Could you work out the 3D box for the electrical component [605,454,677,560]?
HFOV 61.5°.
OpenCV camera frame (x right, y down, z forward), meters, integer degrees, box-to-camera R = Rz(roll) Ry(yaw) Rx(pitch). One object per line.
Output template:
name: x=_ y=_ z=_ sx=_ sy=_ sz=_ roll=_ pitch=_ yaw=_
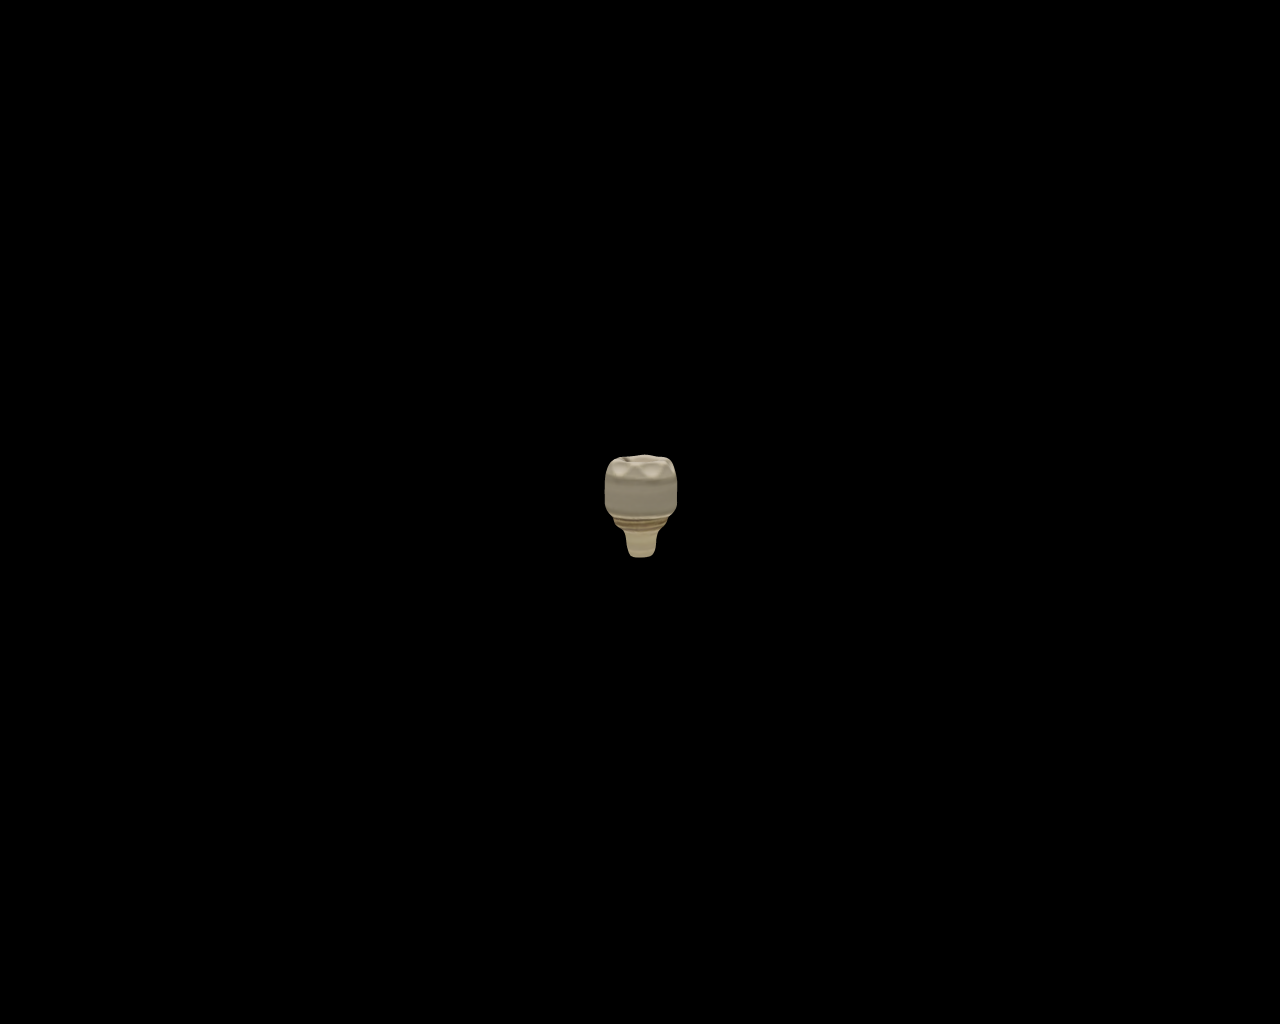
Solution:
electrical component: x=0.001 y=-0.003 z=0.650 sx=0.043 sy=0.062 sz=0.043 roll=0 pitch=11 yaw=0
